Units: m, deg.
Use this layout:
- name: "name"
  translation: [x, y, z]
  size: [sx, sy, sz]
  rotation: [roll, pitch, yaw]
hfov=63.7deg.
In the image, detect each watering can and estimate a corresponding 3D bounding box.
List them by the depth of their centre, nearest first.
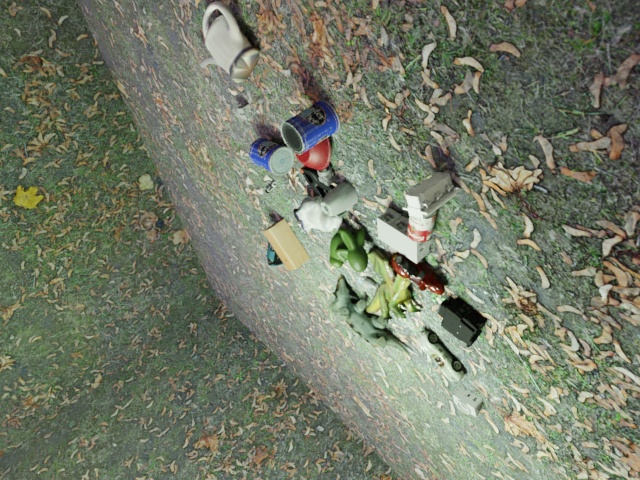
- name: "watering can"
  translation: [-0.301, -0.597, 1.645]
  size: [0.225, 0.105, 0.342]
  rotation: [52, 155, 4]

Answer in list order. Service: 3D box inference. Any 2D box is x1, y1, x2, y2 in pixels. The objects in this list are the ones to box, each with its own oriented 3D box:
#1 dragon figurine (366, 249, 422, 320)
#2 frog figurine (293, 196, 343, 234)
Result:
- name: "dragon figurine"
  translation: [0.221, 0.142, 1.720]
  size: [0.408, 0.123, 0.243]
  rotation: [-14, 93, 63]
- name: "frog figurine"
  translation: [0.005, -0.091, 1.805]
  size: [0.159, 0.125, 0.135]
  rotation: [-7, 113, 23]
